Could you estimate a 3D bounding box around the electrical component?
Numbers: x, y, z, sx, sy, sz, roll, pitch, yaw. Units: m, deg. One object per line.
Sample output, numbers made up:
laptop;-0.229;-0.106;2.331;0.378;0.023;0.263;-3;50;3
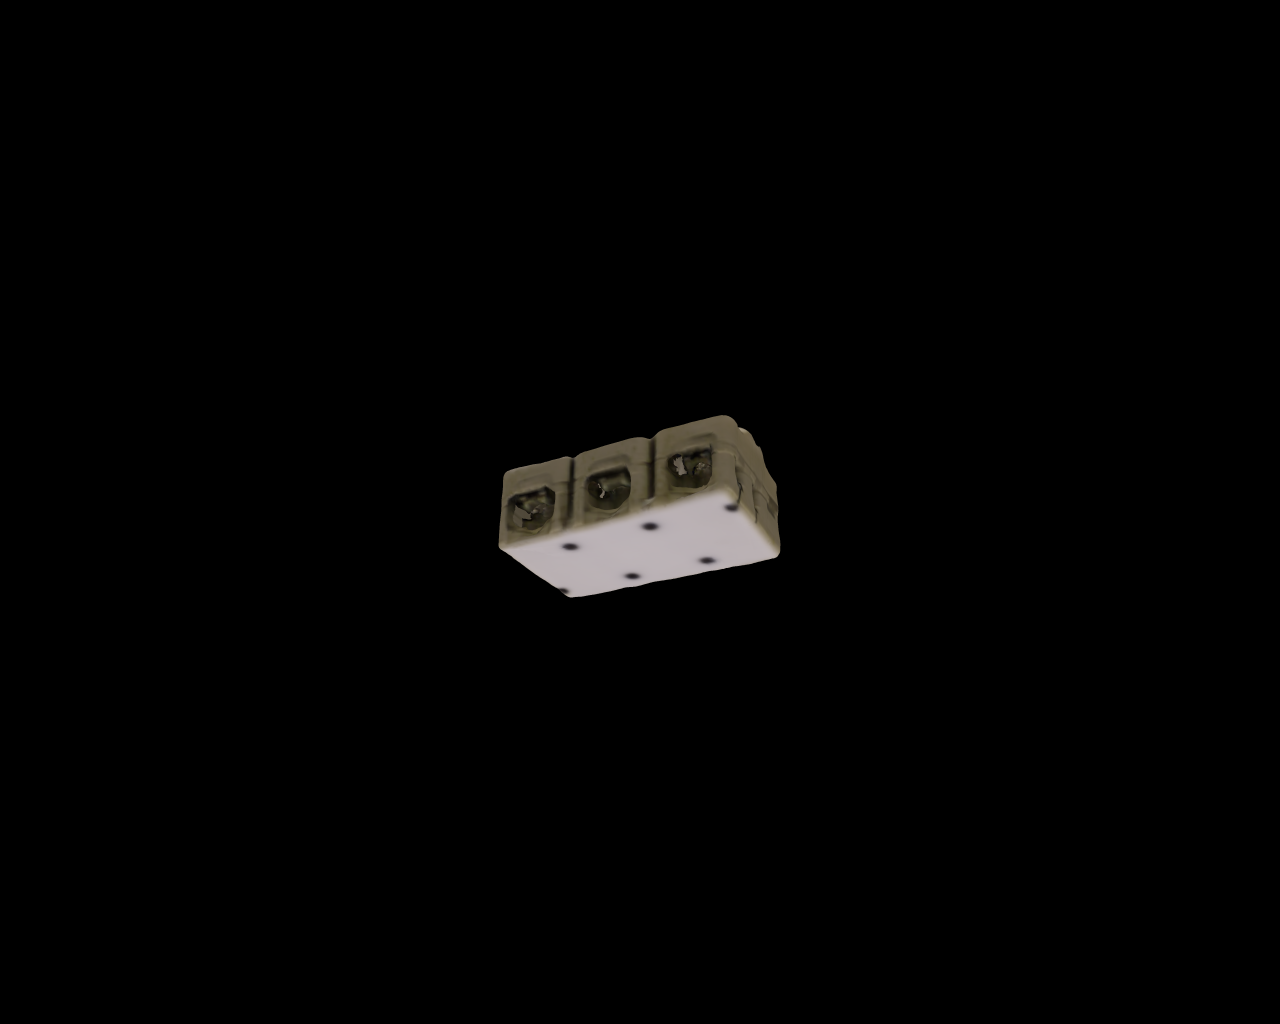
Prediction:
electrical component;0.001;-0.003;0.650;0.150;0.062;0.089;-13;-32;22
